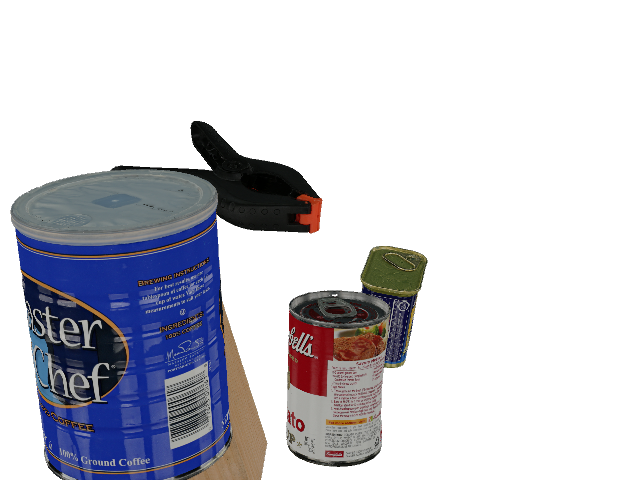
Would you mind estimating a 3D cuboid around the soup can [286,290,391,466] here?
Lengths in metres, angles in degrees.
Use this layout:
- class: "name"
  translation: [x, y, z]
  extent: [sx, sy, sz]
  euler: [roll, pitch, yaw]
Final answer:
- class: "soup can"
  translation: [0.011, 0.092, 0.722]
  extent: [0.068, 0.102, 0.068]
  euler: [2, 16, -1]

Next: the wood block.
- class: "wood block"
  translation: [-0.117, 0.129, 0.922]
  extent: [0.090, 0.206, 0.090]
  euler: [-9, 28, 10]

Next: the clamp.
- class: "clamp"
  translation: [-0.081, -0.043, 0.847]
  extent: [0.172, 0.039, 0.120]
  euler: [26, 45, 33]

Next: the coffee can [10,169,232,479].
- class: "coffee can"
  translation: [-0.101, 0.044, 0.559]
  extent: [0.103, 0.140, 0.103]
  euler: [-2, 20, 0]

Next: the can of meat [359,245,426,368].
- class: "can of meat"
  translation: [0.066, 0.064, 1.035]
  extent: [0.057, 0.084, 0.102]
  euler: [10, 23, 7]
